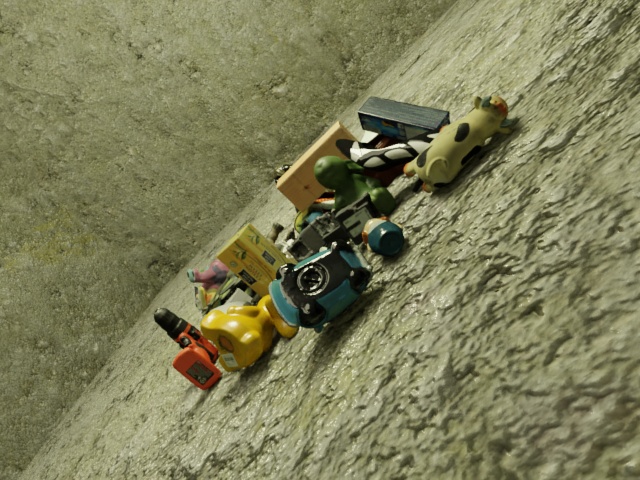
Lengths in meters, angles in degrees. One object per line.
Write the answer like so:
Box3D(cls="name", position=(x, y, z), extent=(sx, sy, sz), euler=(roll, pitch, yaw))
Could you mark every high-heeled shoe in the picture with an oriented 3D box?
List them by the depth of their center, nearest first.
Box3D(cls="high-heeled shoe", position=(0.146, -0.194, 1.054), extent=(0.086, 0.249, 0.145), euler=(6, -66, -59))

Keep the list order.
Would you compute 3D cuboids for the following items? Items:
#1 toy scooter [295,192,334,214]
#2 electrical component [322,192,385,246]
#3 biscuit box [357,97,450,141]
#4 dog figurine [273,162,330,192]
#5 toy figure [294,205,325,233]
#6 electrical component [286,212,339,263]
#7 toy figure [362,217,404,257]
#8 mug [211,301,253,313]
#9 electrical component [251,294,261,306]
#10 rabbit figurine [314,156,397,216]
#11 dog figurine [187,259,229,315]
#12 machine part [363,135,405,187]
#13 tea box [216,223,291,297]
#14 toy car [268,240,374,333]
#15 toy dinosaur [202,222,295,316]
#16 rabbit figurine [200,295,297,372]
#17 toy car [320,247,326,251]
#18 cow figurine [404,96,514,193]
Box3D(cls="toy scooter", position=(0.023, -0.123, 1.416), extent=(0.183, 0.135, 0.075), euler=(-59, 34, 29))
Box3D(cls="electrical component", position=(0.064, -0.028, 1.027), extent=(0.119, 0.075, 0.048), euler=(-38, 5, 16))
Box3D(cls="biscuit box", position=(0.181, -0.257, 1.167), extent=(0.203, 0.059, 0.063), euler=(23, 64, 33))
Box3D(cls="dog figurine", position=(-0.045, -0.156, 1.528), extent=(0.121, 0.190, 0.172), euler=(-45, 11, 3))
Box3D(cls="toy figure", position=(-0.019, -0.035, 1.313), extent=(0.089, 0.082, 0.180), euler=(-30, 22, 3))
Box3D(cls="electrical component", position=(-0.002, -0.003, 1.158), extent=(0.115, 0.058, 0.134), euler=(-41, -7, 10))
Box3D(cls="toy figure", position=(0.106, -0.010, 0.923), extent=(0.064, 0.057, 0.154), euler=(-8, 11, -5))
Box3D(cls="mug", position=(-0.206, 0.188, 1.249), extent=(0.107, 0.080, 0.109), euler=(-28, 15, 28))
Box3D(cls="electrical component", position=(-0.142, 0.141, 1.314), extent=(0.094, 0.021, 0.063), euler=(-51, 14, -22))
Box3D(cls="rabbit figurine", position=(0.063, -0.114, 1.106), extent=(0.121, 0.170, 0.159), euler=(-40, 15, 22))
Box3D(cls="dog figurine", position=(-0.293, 0.122, 1.693), extent=(0.219, 0.191, 0.108), euler=(-15, -3, -24))
Box3D(cls="machine part", position=(0.154, -0.210, 1.299), extent=(0.201, 0.087, 0.201), euler=(-51, 15, -22))
Box3D(cls="tea box", position=(-0.141, 0.055, 1.241), extent=(0.098, 0.169, 0.068), euler=(-39, 15, 38))
Box3D(cls="toy car", position=(0.007, 0.079, 0.851), extent=(0.162, 0.109, 0.102), euler=(-32, -33, -6))
Box3D(cls="toy dinosaur", position=(-0.196, 0.089, 1.472), extent=(0.471, 0.105, 0.198), euler=(-38, 18, 47))
Box3D(cls="rabbit figurine", position=(-0.116, 0.151, 1.022), extent=(0.162, 0.122, 0.173), euler=(-30, 2, 42))
Box3D(cls="toy car", position=(0.009, 0.057, 1.015), extent=(0.073, 0.056, 0.202), euler=(-47, 13, -3))
Box3D(cls="cow figurine", position=(0.242, -0.170, 0.909), extent=(0.195, 0.085, 0.127), euler=(-45, 7, -5))
